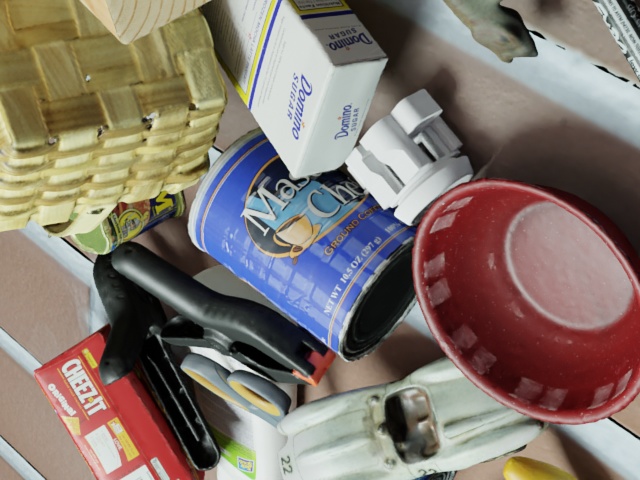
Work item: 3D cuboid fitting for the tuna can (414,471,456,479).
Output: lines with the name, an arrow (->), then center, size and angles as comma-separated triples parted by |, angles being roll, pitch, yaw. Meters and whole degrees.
tuna can -> 0.062, 0.193, 0.800 | 0.034, 0.086, 0.086 | 38, 137, 24

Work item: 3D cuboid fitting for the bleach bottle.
bleach bottle -> -0.068, 0.147, 0.922 | 0.103, 0.068, 0.251 | 29, 136, 31

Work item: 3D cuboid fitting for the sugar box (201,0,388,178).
sugar box -> -0.029, -0.133, 0.666 | 0.176, 0.048, 0.093 | 56, 145, 28

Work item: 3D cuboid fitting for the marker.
marker -> 0.155, -0.115, 0.548 | 0.020, 0.020, 0.121 | -29, 94, 51

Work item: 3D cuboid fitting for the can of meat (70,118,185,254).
can of meat -> -0.166, -0.049, 0.872 | 0.058, 0.083, 0.102 | 13, 124, 40

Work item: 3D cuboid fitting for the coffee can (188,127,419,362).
coffee can -> -0.005, 0.001, 0.725 | 0.140, 0.102, 0.103 | 36, 137, 23

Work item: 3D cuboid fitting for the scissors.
scissors -> -0.018, 0.142, 0.821 | 0.201, 0.016, 0.096 | 36, 159, -24

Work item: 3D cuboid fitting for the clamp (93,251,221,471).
clamp -> -0.141, 0.081, 0.865 | 0.164, 0.036, 0.210 | 60, -176, -41

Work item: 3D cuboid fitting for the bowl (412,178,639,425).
bowl -> 0.135, 0.028, 0.637 | 0.162, 0.055, 0.162 | 26, 132, 32

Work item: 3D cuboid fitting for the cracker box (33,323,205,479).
cracker box -> -0.167, 0.157, 0.947 | 0.164, 0.072, 0.214 | 59, 176, -2

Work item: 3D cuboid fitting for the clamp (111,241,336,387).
clamp -> -0.071, 0.055, 0.756 | 0.172, 0.039, 0.120 | 13, 154, 33

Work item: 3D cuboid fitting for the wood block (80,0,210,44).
wood block -> -0.132, -0.212, 0.604 | 0.206, 0.090, 0.090 | 46, 159, 36

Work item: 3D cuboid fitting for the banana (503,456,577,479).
banana -> 0.187, 0.225, 0.713 | 0.037, 0.069, 0.198 | -171, 59, -79
